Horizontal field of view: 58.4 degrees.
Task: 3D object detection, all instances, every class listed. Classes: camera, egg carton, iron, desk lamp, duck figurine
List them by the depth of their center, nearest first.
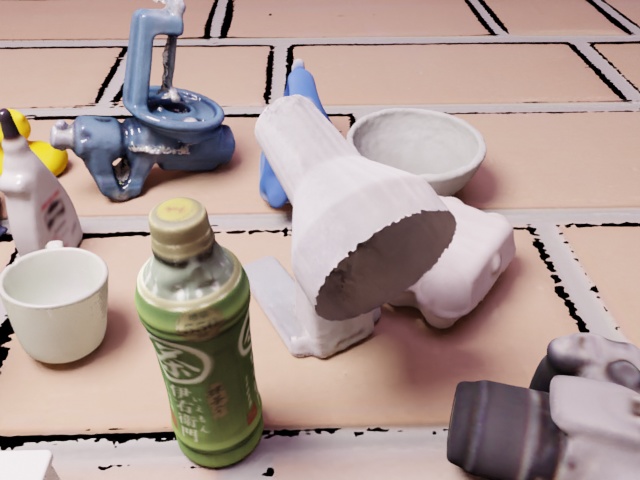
[{"bbox_3d":[0.167,0.128,0.416,0.136,0.101,0.143,10,41,12],"label":"camera"},{"bbox_3d":[0.004,0.002,0.478,0.118,0.214,0.202,-21,44,-23],"label":"desk lamp"},{"bbox_3d":[0.126,0.018,0.571,0.107,0.069,0.151,25,46,27],"label":"egg carton"},{"bbox_3d":[-0.023,-0.151,0.717,0.118,0.141,0.258,-4,40,-5],"label":"iron"},{"bbox_3d":[-0.379,-0.124,0.725,0.104,0.086,0.077,1,40,2],"label":"duck figurine"}]

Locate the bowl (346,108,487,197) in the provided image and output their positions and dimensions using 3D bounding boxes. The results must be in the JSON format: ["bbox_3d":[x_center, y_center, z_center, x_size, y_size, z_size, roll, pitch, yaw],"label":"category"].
[{"bbox_3d":[0.114,-0.093,0.700,0.167,0.075,0.167,0,40,0],"label":"bowl"}]

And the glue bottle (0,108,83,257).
[{"bbox_3d":[-0.286,-0.050,0.568,0.037,0.173,0.078,3,40,4],"label":"glue bottle"}]

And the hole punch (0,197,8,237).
[{"bbox_3d":[-0.414,-0.046,0.628,0.109,0.091,0.101,-14,42,-17],"label":"hole punch"}]

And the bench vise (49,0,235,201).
[{"bbox_3d":[-0.202,-0.158,0.662,0.208,0.220,0.121,-33,50,-33],"label":"bench vise"}]
